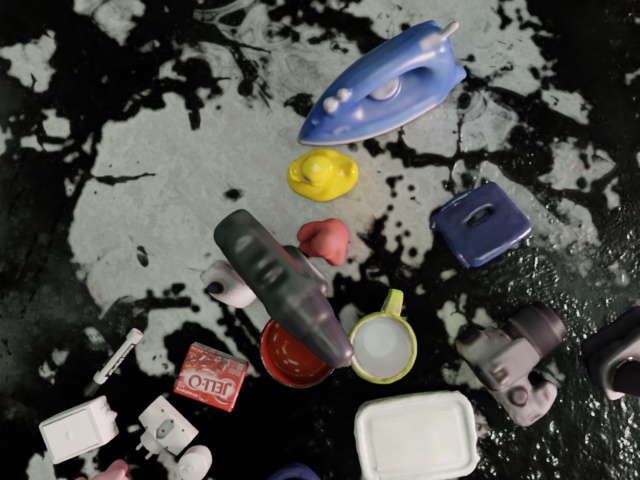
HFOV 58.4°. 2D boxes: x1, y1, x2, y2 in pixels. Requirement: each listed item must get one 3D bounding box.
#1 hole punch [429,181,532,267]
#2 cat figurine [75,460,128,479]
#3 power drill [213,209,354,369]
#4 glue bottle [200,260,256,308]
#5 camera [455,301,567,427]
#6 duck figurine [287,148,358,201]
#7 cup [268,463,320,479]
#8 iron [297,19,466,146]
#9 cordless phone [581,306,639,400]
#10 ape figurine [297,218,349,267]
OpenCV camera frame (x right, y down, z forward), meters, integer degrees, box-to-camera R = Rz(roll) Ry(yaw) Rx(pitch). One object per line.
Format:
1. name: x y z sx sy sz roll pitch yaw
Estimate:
1. hole punch: 0.222 -0.022 0.802 0.108 0.091 0.101 -33 87 0
2. cat figurine: -0.306 0.358 0.787 0.128 0.117 0.067 -29 87 0
3. power drill: -0.039 0.060 0.746 0.075 0.208 0.229 -43 87 0
4. glue bottle: -0.127 0.060 0.766 0.078 0.173 0.037 40 89 3
5. camera: 0.282 0.162 0.790 0.137 0.101 0.143 -39 88 0
6. duck figurine: 0.002 -0.097 0.812 0.104 0.086 0.077 -2 88 1
7. cup: -0.021 0.349 0.793 0.117 0.095 0.092 8 88 2
8. iron: 0.077 -0.213 0.787 0.258 0.141 0.118 -31 87 0
9. cordless phone: 0.442 0.156 0.745 0.147 0.185 0.094 -39 87 0
10. ape figurine: 0.007 0.003 0.806 0.076 0.092 0.078 -33 87 0
